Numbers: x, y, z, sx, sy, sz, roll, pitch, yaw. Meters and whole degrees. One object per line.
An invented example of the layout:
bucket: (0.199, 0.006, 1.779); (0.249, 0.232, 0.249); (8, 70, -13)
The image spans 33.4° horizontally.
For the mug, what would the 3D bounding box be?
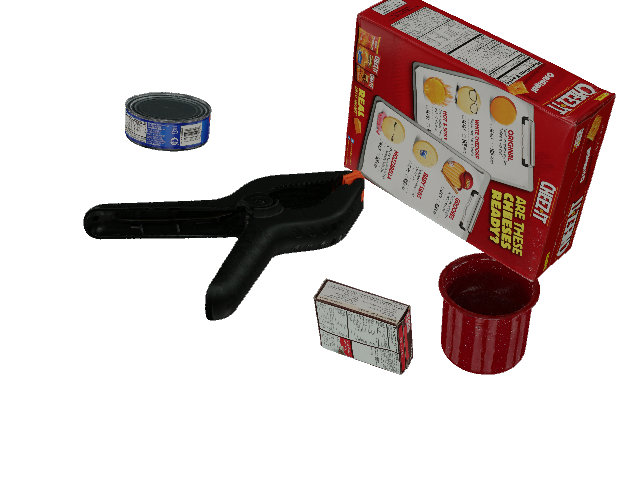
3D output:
mug: (0.153, 0.064, 1.015); (0.093, 0.081, 0.117); (-10, 40, -10)

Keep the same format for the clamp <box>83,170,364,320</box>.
clamp: (-0.055, -0.015, 0.779); (0.165, 0.036, 0.209); (25, 36, 36)

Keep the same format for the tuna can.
tuna can: (-0.153, -0.119, 1.070); (0.086, 0.034, 0.086); (6, 25, -3)

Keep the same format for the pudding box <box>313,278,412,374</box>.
pudding box: (0.051, 0.101, 1.249); (0.114, 0.090, 0.039); (16, 47, 23)

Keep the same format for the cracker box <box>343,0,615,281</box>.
cracker box: (0.124, -0.090, 0.895); (0.214, 0.164, 0.072); (33, 50, 28)
